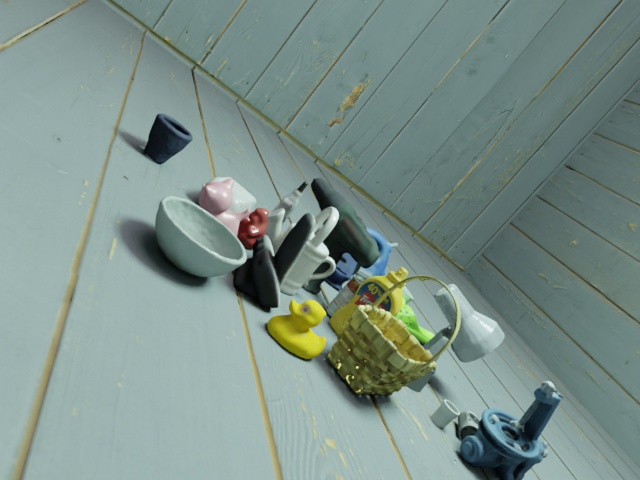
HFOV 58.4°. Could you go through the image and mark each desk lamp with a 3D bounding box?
[{"bbox_3d":[0.288,0.221,1.338,0.203,0.213,0.118,40,12,0],"label":"desk lamp"}]

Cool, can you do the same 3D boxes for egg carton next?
[{"bbox_3d":[-0.208,-0.090,1.293,0.107,0.069,0.150,41,12,2],"label":"egg carton"}]

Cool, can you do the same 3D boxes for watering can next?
[{"bbox_3d":[-0.036,0.007,1.167,0.173,0.194,0.100,31,15,-37],"label":"watering can"}]

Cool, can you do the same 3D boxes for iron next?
[{"bbox_3d":[0.120,0.015,1.748,0.259,0.141,0.118,32,14,-34],"label":"iron"}]

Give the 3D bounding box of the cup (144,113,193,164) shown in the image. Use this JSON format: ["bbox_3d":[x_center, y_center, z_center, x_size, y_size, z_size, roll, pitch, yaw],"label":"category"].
[{"bbox_3d":[-0.346,-0.223,1.290,0.092,0.095,0.117,38,12,-9],"label":"cup"}]

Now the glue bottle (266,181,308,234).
[{"bbox_3d":[-0.086,-0.070,1.344,0.037,0.173,0.078,40,12,2],"label":"glue bottle"}]

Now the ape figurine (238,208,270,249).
[{"bbox_3d":[-0.143,-0.031,1.225,0.076,0.092,0.077,37,12,-15],"label":"ape figurine"}]

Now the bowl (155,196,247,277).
[{"bbox_3d":[-0.205,0.008,0.932,0.168,0.074,0.167,38,12,-9],"label":"bowl"}]

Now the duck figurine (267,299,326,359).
[{"bbox_3d":[-0.025,0.143,0.966,0.105,0.086,0.077,37,12,-14],"label":"duck figurine"}]

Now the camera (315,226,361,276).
[{"bbox_3d":[0.049,0.029,1.576,0.136,0.100,0.144,46,13,27],"label":"camera"}]

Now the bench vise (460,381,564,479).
[{"bbox_3d":[0.396,0.367,1.125,0.208,0.219,0.121,25,19,-52],"label":"bench vise"}]

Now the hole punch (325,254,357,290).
[{"bbox_3d":[0.040,0.059,1.464,0.109,0.091,0.101,38,12,-10],"label":"hole punch"}]

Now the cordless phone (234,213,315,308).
[{"bbox_3d":[-0.067,0.020,1.046,0.094,0.185,0.147,35,13,-22],"label":"cordless phone"}]

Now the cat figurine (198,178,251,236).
[{"bbox_3d":[-0.193,-0.063,1.122,0.128,0.117,0.067,31,15,-38],"label":"cat figurine"}]

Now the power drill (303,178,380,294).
[{"bbox_3d":[0.012,0.005,1.288,0.229,0.208,0.076,42,12,10],"label":"power drill"}]
